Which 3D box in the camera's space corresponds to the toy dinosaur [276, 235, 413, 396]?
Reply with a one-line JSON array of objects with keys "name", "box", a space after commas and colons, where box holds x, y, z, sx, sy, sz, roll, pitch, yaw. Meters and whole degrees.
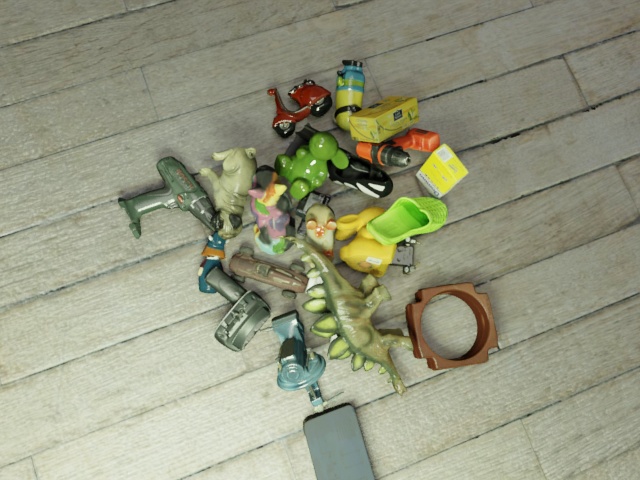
[{"name": "toy dinosaur", "box": [0.069, 0.166, 1.246, 0.198, 0.105, 0.471, -29, 94, -9]}]

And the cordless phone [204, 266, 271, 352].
[{"name": "cordless phone", "box": [-0.221, 0.164, 1.284, 0.184, 0.089, 0.146, 41, 78, -5]}]

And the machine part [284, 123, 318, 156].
[{"name": "machine part", "box": [-0.052, -0.238, 1.407, 0.084, 0.039, 0.139, 40, 89, 26]}]

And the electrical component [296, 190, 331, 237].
[{"name": "electrical component", "box": [-0.026, -0.071, 1.385, 0.075, 0.047, 0.119, 25, 76, 2]}]

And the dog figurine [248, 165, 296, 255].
[{"name": "dog figurine", "box": [-0.118, -0.071, 1.292, 0.108, 0.219, 0.191, -7, 78, -2]}]

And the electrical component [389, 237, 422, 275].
[{"name": "electrical component", "box": [0.218, 0.036, 1.380, 0.078, 0.045, 0.102, 12, 77, -3]}]

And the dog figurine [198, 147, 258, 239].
[{"name": "dog figurine", "box": [-0.200, -0.113, 1.306, 0.121, 0.172, 0.190, 2, 59, -41]}]

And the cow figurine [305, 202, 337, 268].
[{"name": "cow figurine", "box": [-0.003, -0.004, 1.309, 0.086, 0.194, 0.127, -1, 39, -1]}]

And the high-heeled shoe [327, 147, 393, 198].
[{"name": "high-heeled shoe", "box": [0.078, -0.191, 1.368, 0.249, 0.145, 0.086, 38, 77, 2]}]

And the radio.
[{"name": "radio", "box": [0.046, 0.510, 1.254, 0.131, 0.073, 0.229, -15, 78, -6]}]

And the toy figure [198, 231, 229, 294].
[{"name": "toy figure", "box": [-0.268, 0.054, 1.333, 0.058, 0.064, 0.154, 0, 75, 24]}]

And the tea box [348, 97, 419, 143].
[{"name": "tea box", "box": [0.167, -0.314, 1.391, 0.169, 0.098, 0.068, -35, 125, -34]}]

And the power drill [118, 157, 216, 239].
[{"name": "power drill", "box": [-0.383, -0.082, 1.345, 0.207, 0.086, 0.232, -29, 82, -5]}]

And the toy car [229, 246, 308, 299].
[{"name": "toy car", "box": [-0.129, 0.082, 1.343, 0.202, 0.053, 0.089, 19, 74, 1]}]

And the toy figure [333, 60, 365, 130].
[{"name": "toy figure", "box": [0.078, -0.382, 1.421, 0.082, 0.089, 0.180, 7, 99, 0]}]

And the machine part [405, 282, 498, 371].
[{"name": "machine part", "box": [0.322, 0.212, 1.330, 0.201, 0.087, 0.201, -8, 77, -6]}]

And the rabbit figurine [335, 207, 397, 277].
[{"name": "rabbit figurine", "box": [0.116, -0.010, 1.364, 0.162, 0.121, 0.173, 12, 63, 8]}]

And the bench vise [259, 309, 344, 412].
[{"name": "bench vise", "box": [-0.045, 0.293, 1.260, 0.129, 0.224, 0.240, -25, 111, -4]}]

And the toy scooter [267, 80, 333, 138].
[{"name": "toy scooter", "box": [-0.066, -0.369, 1.434, 0.184, 0.075, 0.135, -34, 81, -6]}]

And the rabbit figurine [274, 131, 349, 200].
[{"name": "rabbit figurine", "box": [-0.003, -0.194, 1.312, 0.159, 0.170, 0.121, -14, 67, -38]}]
